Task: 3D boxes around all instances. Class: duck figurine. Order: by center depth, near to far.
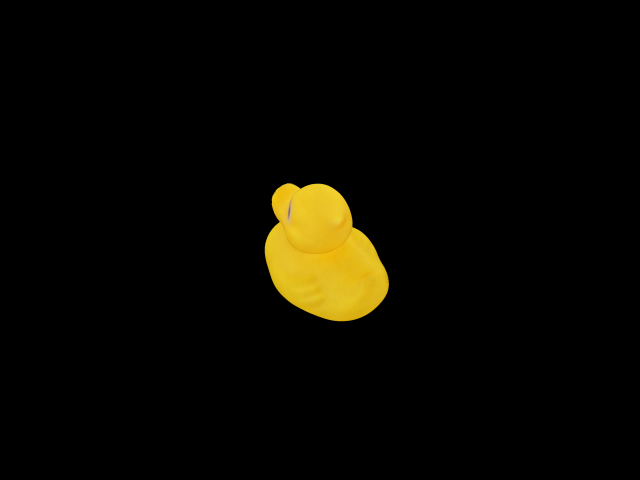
[{"bbox_3d":[0.004,0.001,0.400,0.078,0.086,0.104,-39,62,-24],"label":"duck figurine"}]
